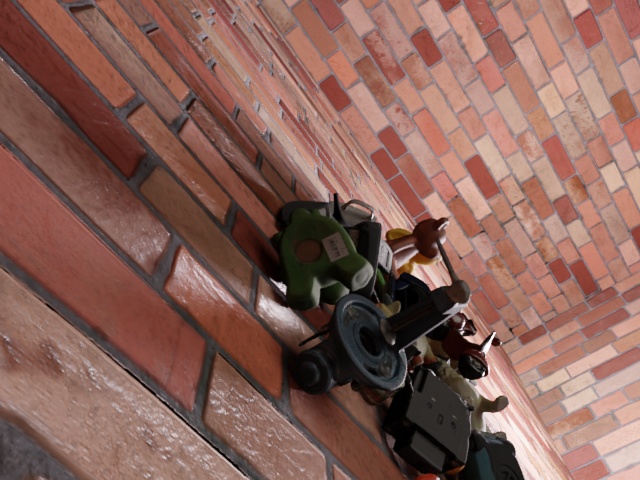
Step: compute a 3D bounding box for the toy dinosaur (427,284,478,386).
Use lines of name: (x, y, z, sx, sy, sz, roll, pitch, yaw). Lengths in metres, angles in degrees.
toy dinosaur: (0.287, 0.242, 1.285, 0.198, 0.105, 0.472, 55, 21, -38)

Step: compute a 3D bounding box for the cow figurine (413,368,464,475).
cow figurine: (0.189, 0.295, 0.890, 0.167, 0.068, 0.098, 69, 13, 14)

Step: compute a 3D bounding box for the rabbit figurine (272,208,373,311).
rabbit figurine: (-0.009, 0.038, 0.782, 0.159, 0.121, 0.170, 55, -6, 25)

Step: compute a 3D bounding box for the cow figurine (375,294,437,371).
cow figurine: (0.136, 0.171, 0.961, 0.194, 0.085, 0.127, 25, 41, -60)

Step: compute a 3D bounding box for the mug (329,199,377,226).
mug: (0.058, -0.041, 1.113, 0.107, 0.109, 0.081, 25, 48, -2)

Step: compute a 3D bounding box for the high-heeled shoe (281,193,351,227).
high-heeled shoe: (-0.002, -0.003, 0.976, 0.249, 0.086, 0.145, -27, 115, -59)

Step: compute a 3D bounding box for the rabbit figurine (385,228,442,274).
rabbit figurine: (0.217, 0.044, 1.333, 0.162, 0.173, 0.122, 63, 19, 7)

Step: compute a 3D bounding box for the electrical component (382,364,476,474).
electrical component: (0.157, 0.265, 0.773, 0.115, 0.058, 0.134, 37, 41, -4)

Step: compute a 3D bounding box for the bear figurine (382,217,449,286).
bear figurine: (0.213, 0.032, 1.223, 0.120, 0.196, 0.132, 107, -35, -78)

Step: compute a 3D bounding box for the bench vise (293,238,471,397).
bench vise: (0.086, 0.113, 0.647, 0.223, 0.240, 0.129, 9, 51, -50)

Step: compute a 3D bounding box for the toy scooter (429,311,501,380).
toy scooter: (0.305, 0.199, 1.125, 0.135, 0.075, 0.184, -15, 53, -34)

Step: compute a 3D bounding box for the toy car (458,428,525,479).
toy car: (0.273, 0.399, 0.874, 0.109, 0.103, 0.162, 16, 39, -24)

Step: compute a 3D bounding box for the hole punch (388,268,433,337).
hole punch: (0.181, 0.132, 1.099, 0.116, 0.092, 0.142, -77, 160, -68)

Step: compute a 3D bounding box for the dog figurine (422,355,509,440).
dog figurine: (0.247, 0.324, 1.015, 0.121, 0.172, 0.191, 16, 2, -21)

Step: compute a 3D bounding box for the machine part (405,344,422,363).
machine part: (0.089, 0.159, 0.846, 0.139, 0.084, 0.039, 43, 12, -14)

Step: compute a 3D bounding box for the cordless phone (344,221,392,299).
cordless phone: (0.089, 0.055, 0.982, 0.184, 0.089, 0.146, 38, 57, -59)
